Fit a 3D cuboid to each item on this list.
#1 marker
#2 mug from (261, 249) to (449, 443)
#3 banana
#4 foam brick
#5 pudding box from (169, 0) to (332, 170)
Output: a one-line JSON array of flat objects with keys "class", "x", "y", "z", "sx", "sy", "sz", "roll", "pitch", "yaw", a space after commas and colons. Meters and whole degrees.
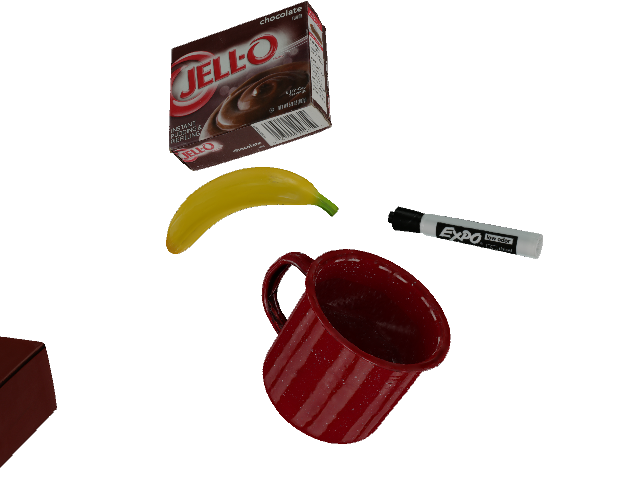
[{"class": "marker", "x": 0.109, "y": -0.007, "z": 0.815, "sx": 0.121, "sy": 0.020, "sz": 0.020, "roll": 12, "pitch": 5, "yaw": 25}, {"class": "mug", "x": 0.008, "y": 0.058, "z": 0.634, "sx": 0.117, "sy": 0.082, "sz": 0.093, "roll": 43, "pitch": 37, "yaw": 16}, {"class": "banana", "x": -0.082, "y": -0.032, "z": 1.033, "sx": 0.198, "sy": 0.069, "sz": 0.037, "roll": -12, "pitch": 18, "yaw": 30}, {"class": "foam brick", "x": -0.213, "y": 0.103, "z": 0.677, "sx": 0.053, "sy": 0.051, "sz": 0.078, "roll": 6, "pitch": 29, "yaw": 22}, {"class": "pudding box", "x": -0.050, "y": -0.107, "z": 0.743, "sx": 0.114, "sy": 0.090, "sz": 0.039, "roll": -14, "pitch": -30, "yaw": 19}]
